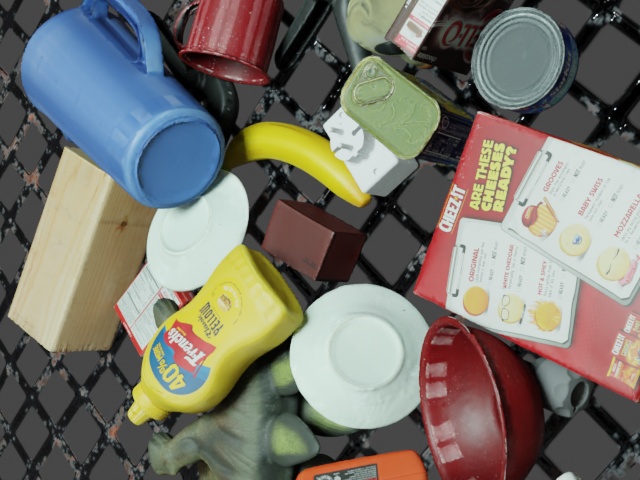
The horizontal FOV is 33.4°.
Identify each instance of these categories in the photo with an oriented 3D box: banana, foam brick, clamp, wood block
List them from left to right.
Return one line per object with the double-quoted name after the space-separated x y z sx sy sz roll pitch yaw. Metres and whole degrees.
-0.257 0.012 1.184 0.090 0.090 0.206 30 105 35 "wood block"
-0.133 -0.170 1.136 0.165 0.036 0.210 -1 82 39 "clamp"
-0.027 -0.080 1.050 0.198 0.037 0.069 12 115 40 "banana"
-0.007 0.001 1.016 0.078 0.051 0.053 31 107 35 "foam brick"
0.005 -0.234 1.029 0.120 0.039 0.171 6 96 34 "clamp"

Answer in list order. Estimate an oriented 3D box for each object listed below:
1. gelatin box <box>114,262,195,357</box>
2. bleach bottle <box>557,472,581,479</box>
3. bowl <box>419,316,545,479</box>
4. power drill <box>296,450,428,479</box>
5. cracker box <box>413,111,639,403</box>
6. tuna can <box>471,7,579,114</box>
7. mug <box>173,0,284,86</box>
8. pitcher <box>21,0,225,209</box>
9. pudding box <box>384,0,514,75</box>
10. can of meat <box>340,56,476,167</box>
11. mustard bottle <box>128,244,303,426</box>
-0.177 0.071 1.156 0.089 0.030 0.073 -50 58 24 "gelatin box"
0.112 0.282 0.789 0.251 0.068 0.103 -36 47 11 "bleach bottle"
0.136 0.139 0.864 0.162 0.055 0.162 174 90 -73 "bowl"
0.063 0.249 0.846 0.184 0.187 0.057 -13 36 5 "power drill"
0.199 0.009 0.843 0.214 0.071 0.164 26 101 37 "cracker box"
0.173 -0.150 0.898 0.086 0.033 0.086 -4 84 38 "tuna can"
-0.093 -0.207 1.049 0.117 0.093 0.081 11 83 31 "mug"
-0.195 -0.142 1.072 0.145 0.149 0.243 -40 47 -8 "pitcher"
0.113 -0.191 0.898 0.039 0.113 0.090 41 111 27 "pudding box"
0.081 -0.110 0.933 0.102 0.083 0.057 43 110 31 "can of meat"
-0.107 0.100 0.971 0.192 0.058 0.096 -45 55 13 "mustard bottle"
